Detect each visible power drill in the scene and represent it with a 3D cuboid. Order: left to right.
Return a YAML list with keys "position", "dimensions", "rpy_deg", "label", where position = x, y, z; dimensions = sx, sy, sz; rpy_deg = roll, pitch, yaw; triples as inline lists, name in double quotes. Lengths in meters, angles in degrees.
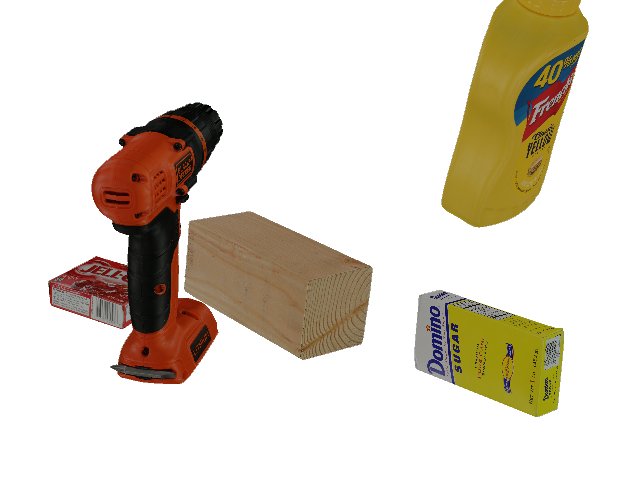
- position: [-0.115, -0.001, 0.811]
  dimensions: [0.057, 0.188, 0.184]
  rpy_deg: [4, 23, 14]
  label: "power drill"

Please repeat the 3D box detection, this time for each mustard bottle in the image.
- position: [0.136, -0.105, 0.718]
  dimensions: [0.058, 0.192, 0.096]
  rpy_deg: [35, 47, 27]
  label: "mustard bottle"

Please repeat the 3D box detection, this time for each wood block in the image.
- position: [-0.050, 0.043, 1.158]
  dimensions: [0.090, 0.090, 0.206]
  rpy_deg: [-10, 24, -41]
  label: "wood block"

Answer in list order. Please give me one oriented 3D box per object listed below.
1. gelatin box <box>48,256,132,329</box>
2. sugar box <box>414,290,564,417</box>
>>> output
- position: [-0.203, 0.048, 1.024]
  dimensions: [0.089, 0.030, 0.073]
  rpy_deg: [15, 25, 23]
  label: "gelatin box"
- position: [0.182, 0.121, 1.178]
  dimensions: [0.048, 0.093, 0.177]
  rpy_deg: [-11, 19, -44]
  label: "sugar box"
